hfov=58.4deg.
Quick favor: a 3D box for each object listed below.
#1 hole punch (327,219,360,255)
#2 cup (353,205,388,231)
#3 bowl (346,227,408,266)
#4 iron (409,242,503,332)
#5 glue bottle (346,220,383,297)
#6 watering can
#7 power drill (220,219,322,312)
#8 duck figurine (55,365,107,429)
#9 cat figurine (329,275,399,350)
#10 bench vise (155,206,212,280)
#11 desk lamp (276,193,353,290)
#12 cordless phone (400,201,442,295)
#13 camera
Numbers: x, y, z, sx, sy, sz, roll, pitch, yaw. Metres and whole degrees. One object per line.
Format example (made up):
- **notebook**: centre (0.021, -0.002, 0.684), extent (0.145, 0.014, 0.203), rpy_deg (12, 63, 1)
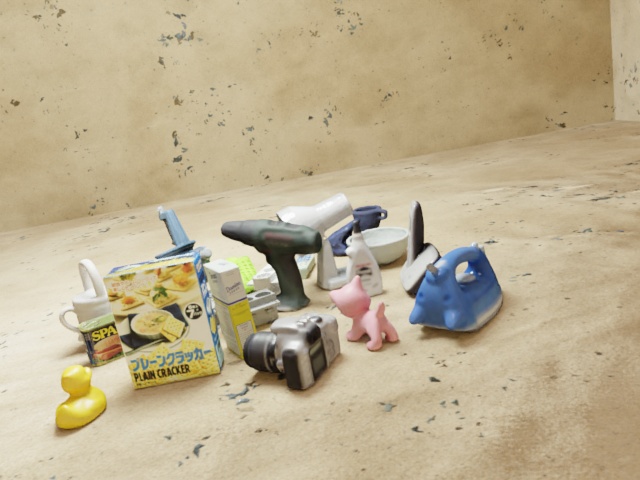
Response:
- **hole punch**: centre (0.063, -0.008, 1.621), extent (0.100, 0.091, 0.109), rpy_deg (-4, 16, 24)
- **cup**: centre (0.157, -0.050, 1.710), extent (0.117, 0.095, 0.092), rpy_deg (2, 19, 38)
- **bowl**: centre (0.154, 0.023, 1.472), extent (0.167, 0.075, 0.167), rpy_deg (-9, 14, 3)
- **iron**: centre (0.267, 0.073, 1.065), extent (0.118, 0.141, 0.259), rpy_deg (3, 19, 41)
- **glue bottle**: centre (0.089, 0.041, 1.248), extent (0.078, 0.173, 0.037), rpy_deg (-13, 15, -9)
- **watering can**: centre (-0.477, 0.131, 1.249), extent (0.100, 0.194, 0.173), rpy_deg (-1, 17, 32)
- **power drill**: centre (-0.100, 0.051, 1.269), extent (0.229, 0.208, 0.076), rpy_deg (-5, 15, 18)
- **duck figurine**: centre (-0.403, 0.253, 0.948), extent (0.077, 0.086, 0.104), rpy_deg (-9, 14, 6)
- **cat figurine**: centre (0.077, 0.126, 1.042), extent (0.067, 0.118, 0.127), rpy_deg (-20, 17, -33)
- **bench vise**: centre (-0.378, 0.008, 1.604), extent (0.206, 0.220, 0.122), rpy_deg (-4, 16, 22)
- **desk lamp**: centre (0.012, 0.005, 1.358), extent (0.203, 0.214, 0.117), rpy_deg (-14, 15, -13)
- **cordless phone**: centre (0.212, 0.015, 1.240), extent (0.094, 0.185, 0.147), rpy_deg (-10, 14, 1)
- **camera**: centre (-0.053, 0.175, 0.975), extent (0.136, 0.101, 0.143), rpy_deg (-3, 16, 27)
